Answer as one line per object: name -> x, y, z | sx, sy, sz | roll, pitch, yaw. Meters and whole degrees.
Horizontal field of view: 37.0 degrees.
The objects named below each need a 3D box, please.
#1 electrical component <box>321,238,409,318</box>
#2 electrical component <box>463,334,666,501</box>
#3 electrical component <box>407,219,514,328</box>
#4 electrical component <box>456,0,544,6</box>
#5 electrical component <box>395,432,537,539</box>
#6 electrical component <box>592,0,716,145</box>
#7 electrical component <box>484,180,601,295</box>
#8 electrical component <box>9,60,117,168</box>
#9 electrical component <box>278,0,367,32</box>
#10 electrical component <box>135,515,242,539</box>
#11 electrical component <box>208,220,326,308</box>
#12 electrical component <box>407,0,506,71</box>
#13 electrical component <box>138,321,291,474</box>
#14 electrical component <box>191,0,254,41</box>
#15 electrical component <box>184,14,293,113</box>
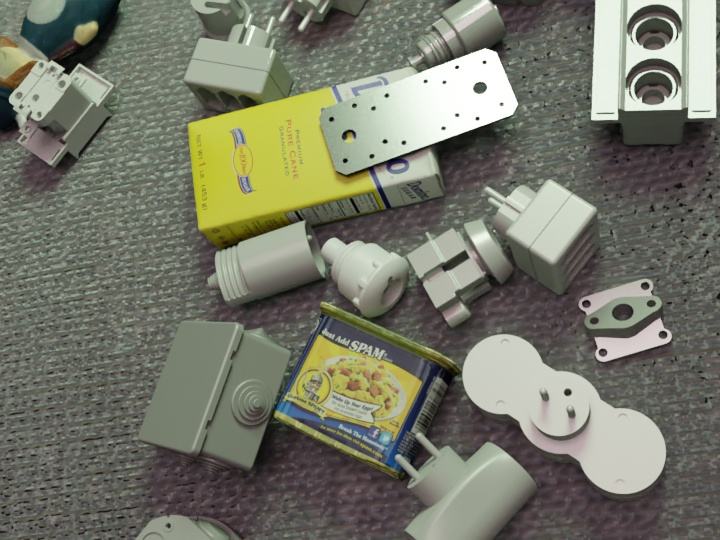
electrical component -> 0.000, 0.000, 0.748 | 0.062, 0.048, 0.048 | 35, 83, 30
electrical component -> 0.125, 0.088, 0.667 | 0.138, 0.073, 0.052 | 33, 82, 22
electrical component -> 0.070, -0.003, 0.730 | 0.055, 0.048, 0.066 | -33, 66, 10
electrical component -> 0.108, -0.262, 0.804 | 0.078, 0.057, 0.113 | 9, 74, 17
electrical component -> 0.057, 0.137, 0.670 | 0.079, 0.043, 0.077 | 45, 78, 0
electrical component -> 0.202, -0.151, 0.737 | 0.079, 0.063, 0.121 | 1, 71, 15
electrical component -> 0.115, -0.031, 0.716 | 0.077, 0.065, 0.047 | 36, 83, 23
electrical component -> -0.236, -0.127, 0.844 | 0.042, 0.063, 0.081 | 32, 81, 22
electrical component -> -0.035, -0.219, 0.832 | 0.066, 0.047, 0.076 | 27, 80, 21
electrical component -> -0.115, 0.200, 0.704 | 0.080, 0.051, 0.080 | -5, 70, 13
electrical component -> -0.070, -0.002, 0.767 | 0.081, 0.043, 0.043 | -18, 68, 8
electrical component -> 0.071, -0.172, 0.791 | 0.078, 0.040, 0.040 | -32, 66, 2
electrical component -> -0.097, 0.084, 0.720 | 0.100, 0.048, 0.099 | -3, 65, 56
electrical component -> -0.109, -0.204, 0.847 | 0.040, 0.046, 0.040 | -4, 70, 12
electrical component -> -0.087, -0.162, 0.826 | 0.066, 0.047, 0.076 | 13, 75, 19
